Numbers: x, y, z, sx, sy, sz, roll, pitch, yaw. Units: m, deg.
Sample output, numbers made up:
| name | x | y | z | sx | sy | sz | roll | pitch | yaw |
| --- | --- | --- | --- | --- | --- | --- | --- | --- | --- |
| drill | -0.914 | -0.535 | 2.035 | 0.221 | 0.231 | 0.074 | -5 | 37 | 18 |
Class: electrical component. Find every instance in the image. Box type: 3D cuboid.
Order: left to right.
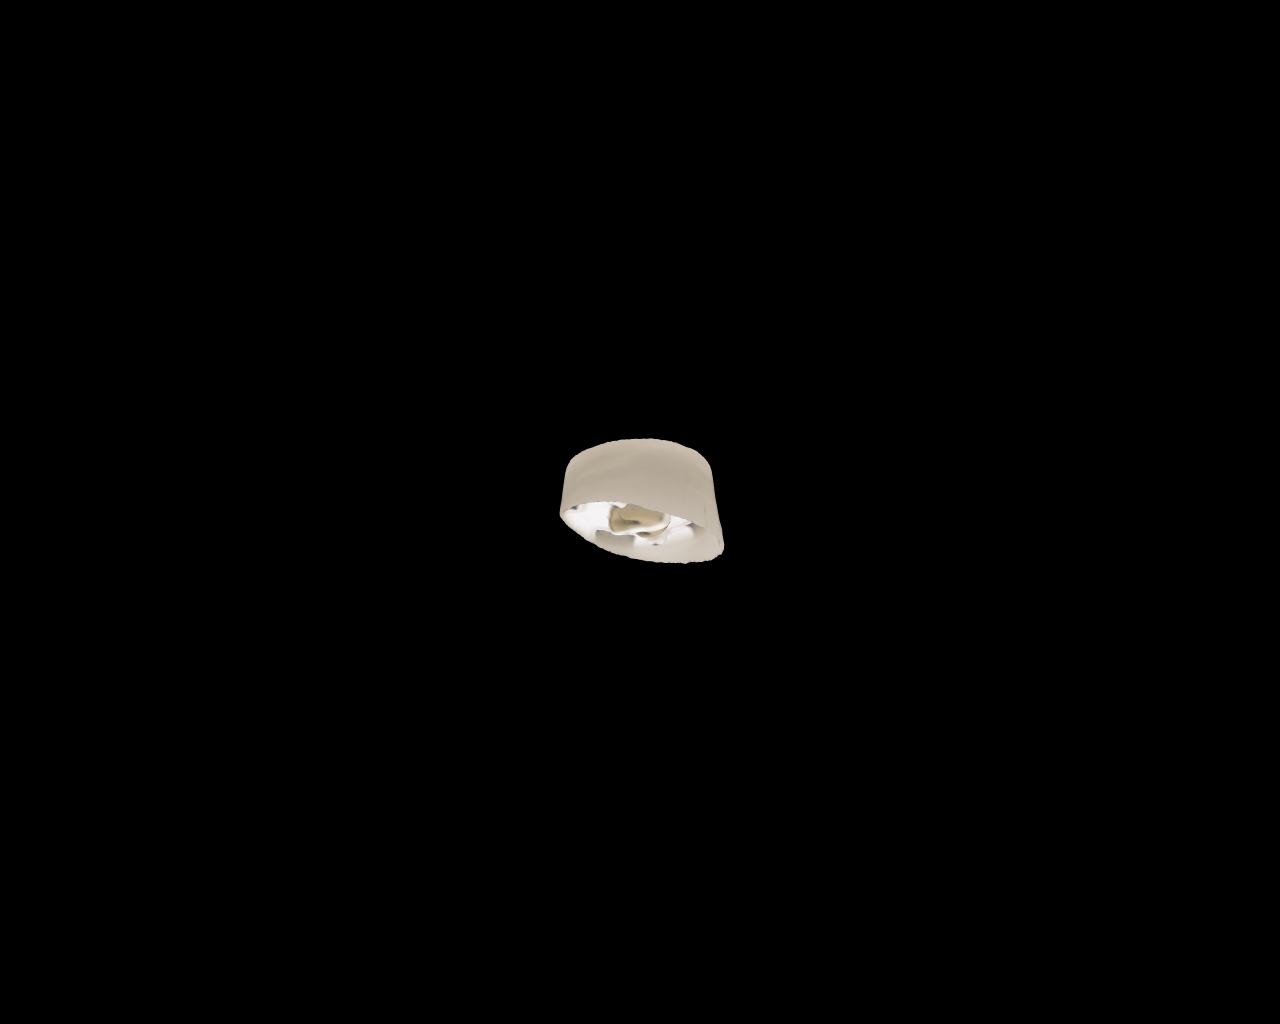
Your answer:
| name | x | y | z | sx | sy | sz | roll | pitch | yaw |
| --- | --- | --- | --- | --- | --- | --- | --- | --- | --- |
| electrical component | 0.001 | -0.003 | 0.650 | 0.099 | 0.064 | 0.099 | 0 | -26 | 0 |
